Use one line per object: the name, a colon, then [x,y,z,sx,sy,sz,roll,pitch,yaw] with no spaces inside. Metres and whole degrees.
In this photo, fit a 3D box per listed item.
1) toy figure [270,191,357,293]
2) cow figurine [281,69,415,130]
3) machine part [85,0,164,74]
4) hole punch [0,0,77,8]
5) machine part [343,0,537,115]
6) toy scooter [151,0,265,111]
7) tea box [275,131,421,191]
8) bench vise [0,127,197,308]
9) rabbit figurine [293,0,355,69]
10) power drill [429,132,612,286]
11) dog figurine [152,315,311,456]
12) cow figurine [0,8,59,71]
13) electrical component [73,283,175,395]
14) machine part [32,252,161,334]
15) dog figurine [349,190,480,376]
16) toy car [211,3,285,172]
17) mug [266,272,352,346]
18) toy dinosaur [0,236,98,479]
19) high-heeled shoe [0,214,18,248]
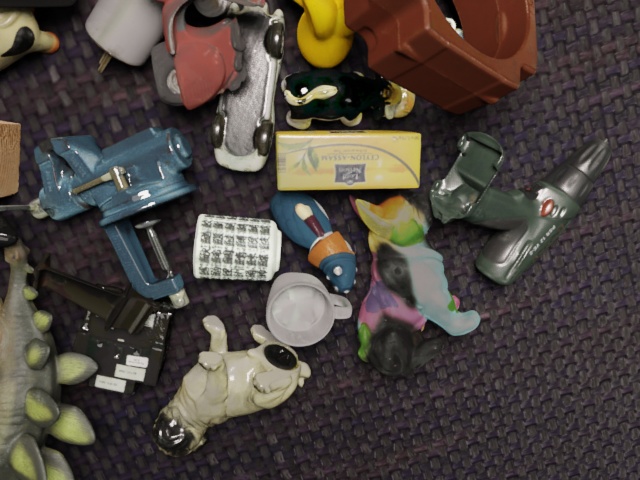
toy figure: [-0.002,-0.002,0.669,0.058,0.064,0.154,-43,72,9]
cow figurine: [0.038,-0.175,0.646,0.167,0.098,0.068,-4,96,-4]
machine part: [-0.182,-0.279,0.588,0.079,0.079,0.243,41,114,-12]
hole punch: [-0.315,-0.308,0.543,0.092,0.142,0.115,40,129,26]
machine part: [0.122,-0.243,0.535,0.201,0.087,0.201,15,69,-34]
toy scooter: [-0.115,-0.224,0.564,0.135,0.075,0.183,-9,135,-12]
tea box: [0.029,-0.100,0.661,0.170,0.098,0.068,-1,103,-7]
bench vise: [-0.235,-0.021,0.645,0.224,0.129,0.240,-22,99,2]
rabbit figurine: [0.011,-0.279,0.608,0.122,0.162,0.173,-10,121,-15]
power drill: [0.248,-0.061,0.677,0.207,0.086,0.232,19,108,-40]
dog figurine: [-0.121,0.218,0.725,0.172,0.121,0.190,22,113,-6]
cow figurine: [-0.404,-0.206,0.584,0.195,0.127,0.085,-27,100,-2]
electrical component: [-0.257,0.135,0.705,0.115,0.058,0.134,16,100,-6]
machine part: [-0.261,0.064,0.622,0.139,0.039,0.084,31,134,-19]
dog figurine: [0.089,0.043,0.695,0.191,0.108,0.219,-36,98,6]
toy car: [-0.088,-0.185,0.654,0.074,0.056,0.201,8,100,0]
mug: [-0.018,0.077,0.689,0.110,0.107,0.080,-3,104,-9]
toy dinosaur: [-0.380,0.225,0.651,0.199,0.105,0.470,14,100,18]
high-heeled shoe: [-0.464,0.019,0.625,0.249,0.086,0.145,16,112,11]
